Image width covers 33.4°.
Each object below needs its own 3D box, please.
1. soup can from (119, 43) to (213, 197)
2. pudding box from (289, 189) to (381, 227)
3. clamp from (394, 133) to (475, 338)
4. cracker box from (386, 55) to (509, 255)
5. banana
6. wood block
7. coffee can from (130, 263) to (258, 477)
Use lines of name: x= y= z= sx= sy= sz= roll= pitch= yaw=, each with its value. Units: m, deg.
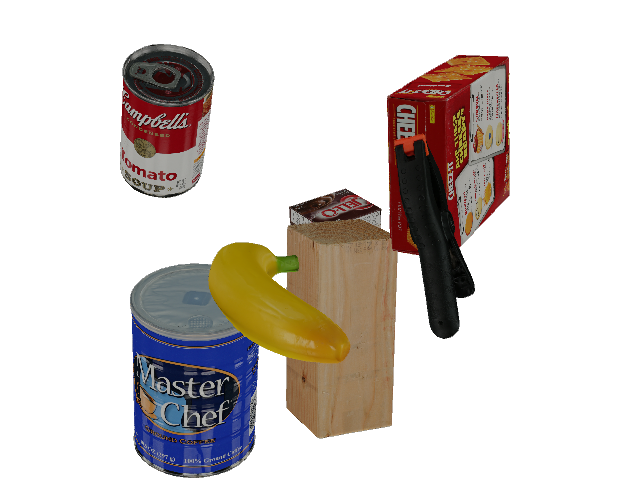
soup can: x=-0.121 y=-0.091 z=0.826 sx=0.068 sy=0.068 sz=0.102 roll=0 pitch=-41 yaw=-13
pudding box: x=0.023 y=-0.035 z=1.625 sx=0.113 sy=0.039 sz=0.090 roll=-21 pitch=33 yaw=-30
clamp: x=0.096 y=-0.002 z=0.917 sx=0.039 sy=0.171 sz=0.120 roll=-17 pitch=19 yaw=14
cracker box: x=0.138 y=-0.095 z=1.123 sx=0.072 sy=0.164 sz=0.213 roll=6 pitch=22 yaw=25
banana: x=-0.033 y=0.031 z=0.661 sx=0.069 sy=0.037 sz=0.198 roll=-4 pitch=16 yaw=-9
wood block: x=0.020 y=0.089 z=1.122 sx=0.090 sy=0.206 sz=0.091 roll=-6 pitch=16 yaw=-24
coffee can: x=-0.101 y=0.104 z=0.862 sx=0.103 sy=0.140 sz=0.103 roll=3 pitch=29 yaw=-2
